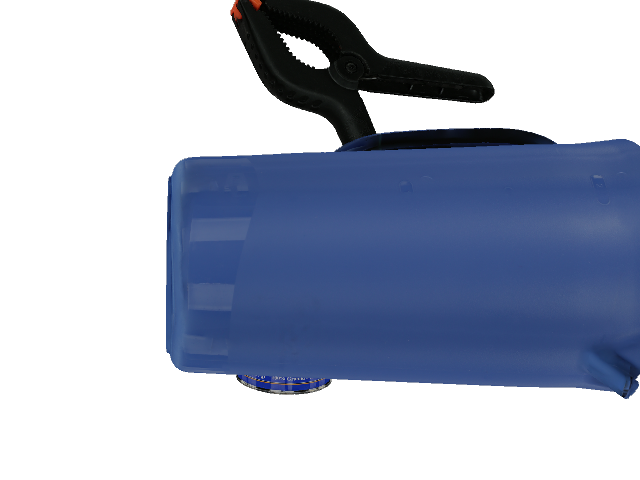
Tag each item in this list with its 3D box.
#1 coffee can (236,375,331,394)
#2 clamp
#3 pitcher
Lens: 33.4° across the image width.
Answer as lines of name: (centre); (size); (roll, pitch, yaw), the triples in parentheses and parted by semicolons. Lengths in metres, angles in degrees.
coffee can: (-0.034, 0.076, 1.111); (0.103, 0.140, 0.103); (3, 13, -1)
clamp: (0.017, -0.111, 0.800); (0.210, 0.164, 0.036); (31, -32, -5)
pitcher: (0.043, 0.005, 0.555); (0.242, 0.145, 0.149); (1, 0, -7)
